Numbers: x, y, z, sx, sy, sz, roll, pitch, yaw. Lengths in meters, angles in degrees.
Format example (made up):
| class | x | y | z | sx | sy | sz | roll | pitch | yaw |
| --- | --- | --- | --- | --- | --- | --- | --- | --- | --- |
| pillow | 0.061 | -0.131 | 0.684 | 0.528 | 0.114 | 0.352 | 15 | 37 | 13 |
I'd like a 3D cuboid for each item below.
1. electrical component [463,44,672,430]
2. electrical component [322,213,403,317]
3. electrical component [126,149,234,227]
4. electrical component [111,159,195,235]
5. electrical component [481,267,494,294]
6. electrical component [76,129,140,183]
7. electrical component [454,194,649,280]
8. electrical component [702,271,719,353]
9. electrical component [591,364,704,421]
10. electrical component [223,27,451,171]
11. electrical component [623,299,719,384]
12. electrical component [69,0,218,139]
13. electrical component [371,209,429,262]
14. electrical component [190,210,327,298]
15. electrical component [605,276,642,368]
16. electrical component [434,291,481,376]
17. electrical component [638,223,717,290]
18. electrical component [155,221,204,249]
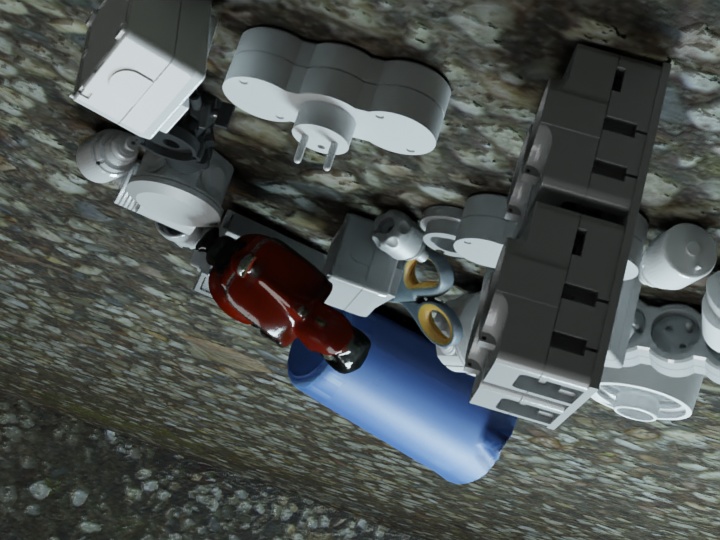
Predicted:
| class | x | y | z | sx | sy | sz | roll | pitch | yaw |
| --- | --- | --- | --- | --- | --- | --- | --- | --- | --- |
| electrical component | 0.110 | -0.018 | 0.598 | 0.060 | 0.186 | 0.105 | 16 | 161 | 3 |
| electrical component | 0.000 | 0.000 | 0.938 | 0.061 | 0.061 | 0.096 | 20 | 161 | -7 |
| electrical component | -0.146 | -0.071 | 0.882 | 0.080 | 0.051 | 0.080 | 15 | 161 | 5 |
| electrical component | -0.178 | -0.066 | 0.937 | 0.081 | 0.043 | 0.043 | 24 | 160 | -18 |
| electrical component | 0.146 | 0.021 | 0.898 | 0.081 | 0.043 | 0.043 | 10 | 160 | 19 |
| electrical component | -0.202 | -0.096 | 0.879 | 0.040 | 0.040 | 0.078 | 29 | 158 | -30 |
| electrical component | 0.132 | -0.009 | 0.778 | 0.138 | 0.073 | 0.052 | 7 | 158 | 29 |
| electrical component | 0.279 | 0.030 | 0.806 | 0.043 | 0.043 | 0.081 | 10 | 160 | 22 |
| electrical component | 0.264 | 0.107 | 1.008 | 0.108 | 0.060 | 0.108 | 16 | 161 | 6 |
| electrical component | -0.019 | -0.096 | 0.666 | 0.138 | 0.073 | 0.052 | 15 | 161 | 7 |
| electrical component | 0.265 | 0.064 | 0.900 | 0.138 | 0.052 | 0.073 | 9 | 160 | 22 |
| electrical component | -0.124 | -0.134 | 0.634 | 0.061 | 0.096 | 0.062 | 28 | 129 | -30 |
| electrical component | 0.037 | -0.023 | 0.883 | 0.035 | 0.035 | 0.061 | 3 | 159 | 36 |
| electrical component | -0.092 | 0.002 | 1.003 | 0.121 | 0.078 | 0.063 | 25 | 176 | -29 |
| electrical component | 0.191 | 0.036 | 0.838 | 0.047 | 0.083 | 0.076 | 5 | 157 | 34 |
| electrical component | 0.110 | 0.058 | 0.980 | 0.080 | 0.080 | 0.051 | 27 | 164 | -27 |
| electrical component | 0.220 | -0.005 | 0.764 | 0.040 | 0.040 | 0.078 | 19 | 162 | -5 |
| electrical component | -0.165 | -0.042 | 1.002 | 0.040 | 0.040 | 0.046 | 13 | 166 | 13 |
